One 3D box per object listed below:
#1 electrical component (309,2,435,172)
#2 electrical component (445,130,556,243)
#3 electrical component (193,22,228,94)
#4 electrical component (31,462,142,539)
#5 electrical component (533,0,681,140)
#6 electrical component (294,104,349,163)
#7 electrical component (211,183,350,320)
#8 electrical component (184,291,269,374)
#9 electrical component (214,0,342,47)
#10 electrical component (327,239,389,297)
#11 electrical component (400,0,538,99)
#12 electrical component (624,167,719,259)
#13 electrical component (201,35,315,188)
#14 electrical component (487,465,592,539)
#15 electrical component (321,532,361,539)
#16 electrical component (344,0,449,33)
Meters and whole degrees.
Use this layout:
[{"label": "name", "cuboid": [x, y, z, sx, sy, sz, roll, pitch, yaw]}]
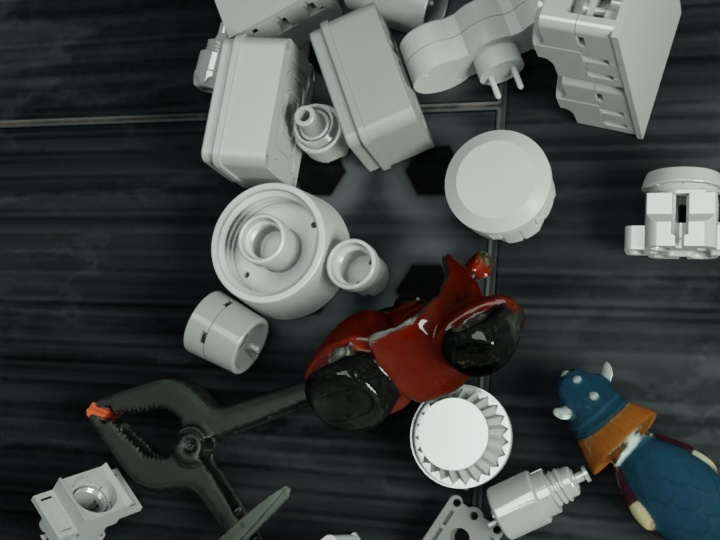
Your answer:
[{"label": "electrical component", "cuboid": [0.009, -0.144, 0.860, 0.057, 0.078, 0.113, -22, 71, 10]}, {"label": "electrical component", "cuboid": [0.109, -0.062, 0.820, 0.080, 0.051, 0.080, -4, 76, 18]}, {"label": "electrical component", "cuboid": [-0.123, -0.185, 0.937, 0.035, 0.035, 0.061, 12, 86, 21]}, {"label": "electrical component", "cuboid": [-0.223, 0.195, 0.864, 0.042, 0.081, 0.063, 50, 125, 23]}, {"label": "electrical component", "cuboid": [0.175, -0.176, 0.750, 0.060, 0.186, 0.105, 16, 83, 22]}, {"label": "electrical component", "cuboid": [-0.034, -0.115, 0.876, 0.043, 0.062, 0.043, -5, 76, 19]}, {"label": "electrical component", "cuboid": [-0.068, -0.018, 0.866, 0.108, 0.060, 0.108, -4, 76, 18]}, {"label": "electrical component", "cuboid": [-0.107, 0.052, 0.868, 0.047, 0.055, 0.055, 27, 87, 19]}, {"label": "electrical component", "cuboid": [-0.086, -0.268, 0.931, 0.089, 0.062, 0.150, -26, 70, 12]}, {"label": "electrical component", "cuboid": [0.000, 0.000, 0.846, 0.040, 0.046, 0.040, -4, 76, 18]}, {"label": "electrical component", "cuboid": [0.106, -0.170, 0.845, 0.138, 0.052, 0.073, -22, 74, 13]}, {"label": "electrical component", "cuboid": [0.231, -0.040, 0.769, 0.078, 0.058, 0.057, 1, 81, 20]}, {"label": "electrical component", "cuboid": [-0.083, -0.129, 0.889, 0.057, 0.078, 0.113, 6, 80, 18]}, {"label": "electrical component", "cuboid": [0.127, 0.161, 0.767, 0.078, 0.040, 0.040, -28, 70, 11]}, {"label": "electrical component", "cuboid": [-0.046, 0.274, 0.789, 0.150, 0.062, 0.089, -40, 68, 7]}, {"label": "electrical component", "cuboid": [0.038, -0.242, 0.891, 0.077, 0.043, 0.079, 24, 85, 23]}]
